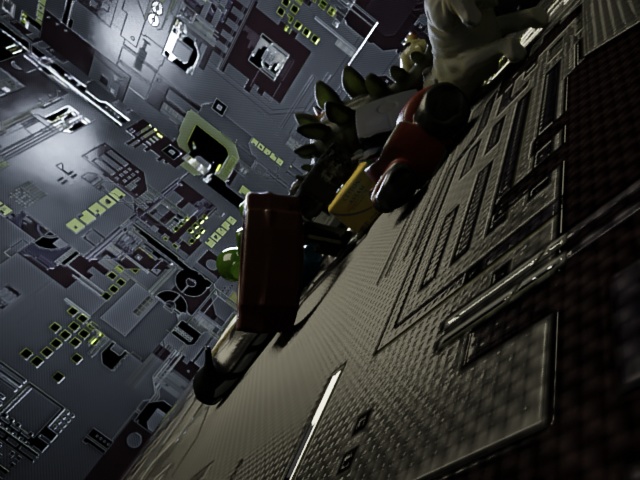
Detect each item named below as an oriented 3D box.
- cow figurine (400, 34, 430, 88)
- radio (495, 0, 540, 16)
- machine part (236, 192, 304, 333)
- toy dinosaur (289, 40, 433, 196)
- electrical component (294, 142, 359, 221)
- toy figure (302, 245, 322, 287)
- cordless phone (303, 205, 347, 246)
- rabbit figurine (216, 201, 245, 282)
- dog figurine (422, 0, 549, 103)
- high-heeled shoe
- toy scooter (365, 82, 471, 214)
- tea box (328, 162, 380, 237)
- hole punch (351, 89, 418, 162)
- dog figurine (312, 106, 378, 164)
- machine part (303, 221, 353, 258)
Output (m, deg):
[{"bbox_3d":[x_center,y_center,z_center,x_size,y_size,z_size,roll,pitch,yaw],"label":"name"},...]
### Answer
[{"bbox_3d":[0.190,-0.297,1.067,0.127,0.086,0.194,-58,-25,-49],"label":"cow figurine"},{"bbox_3d":[0.336,-0.429,0.983,0.131,0.073,0.229,-54,2,-15],"label":"radio"},{"bbox_3d":[-0.079,0.040,0.814,0.201,0.087,0.201,134,138,-76],"label":"machine part"},{"bbox_3d":[0.074,-0.209,0.966,0.471,0.198,0.105,-37,43,39],"label":"toy dinosaur"},{"bbox_3d":[0.010,-0.104,0.927,0.115,0.058,0.134,-51,4,22],"label":"electrical component"},{"bbox_3d":[-0.048,0.069,1.054,0.064,0.058,0.154,-8,-31,-41],"label":"toy figure"},{"bbox_3d":[-0.002,-0.003,1.154,0.146,0.089,0.184,-56,-6,-42],"label":"cordless phone"},{"bbox_3d":[-0.128,0.030,1.051,0.170,0.121,0.159,-40,45,19],"label":"rabbit figurine"},{"bbox_3d":[0.168,-0.258,0.706,0.121,0.172,0.190,-42,6,-27],"label":"dog figurine"},{"bbox_3d":[-0.127,0.192,0.978,0.249,0.086,0.145,-33,-41,-36],"label":"high-heeled shoe"},{"bbox_3d":[0.109,-0.105,0.669,0.184,0.075,0.135,-58,4,-14],"label":"toy scooter"},{"bbox_3d":[0.066,-0.070,0.876,0.098,0.068,0.169,-52,4,5],"label":"tea box"},{"bbox_3d":[0.114,-0.180,0.840,0.142,0.092,0.116,-13,11,12],"label":"hole punch"},{"bbox_3d":[0.047,-0.197,1.183,0.191,0.219,0.108,-48,2,38],"label":"dog figurine"},{"bbox_3d":[0.012,-0.002,0.861,0.138,0.084,0.039,58,-142,-77],"label":"machine part"}]
